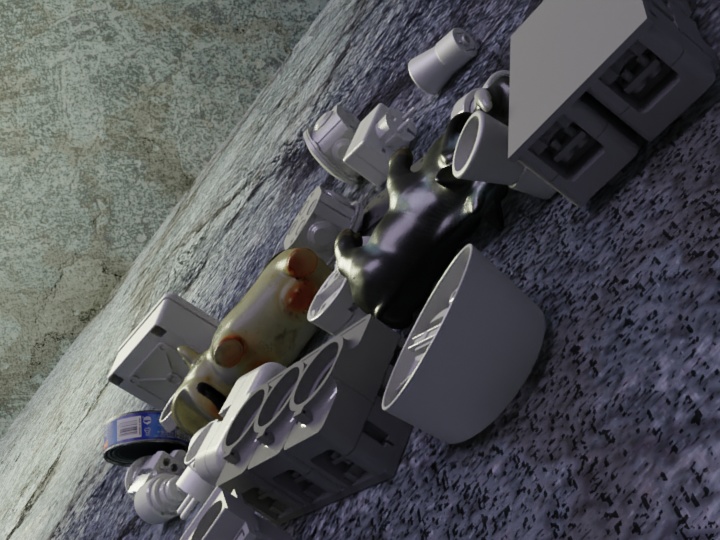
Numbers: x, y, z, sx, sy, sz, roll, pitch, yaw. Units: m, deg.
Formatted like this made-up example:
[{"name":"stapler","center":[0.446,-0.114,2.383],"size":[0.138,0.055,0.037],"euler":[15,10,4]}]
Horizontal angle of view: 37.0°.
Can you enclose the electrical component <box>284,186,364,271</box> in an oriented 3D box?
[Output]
[{"name":"electrical component","center":[-0.035,-0.038,1.036],"size":[0.080,0.051,0.080],"euler":[-55,14,21]}]

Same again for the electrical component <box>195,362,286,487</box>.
[{"name":"electrical component","center":[-0.077,0.121,0.817],"size":[0.059,0.054,0.095],"euler":[-32,27,57]}]

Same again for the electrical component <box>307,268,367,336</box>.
[{"name":"electrical component","center":[-0.005,0.028,0.812],"size":[0.055,0.047,0.055],"euler":[-49,15,19]}]

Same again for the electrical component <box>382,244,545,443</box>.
[{"name":"electrical component","center":[0.050,0.041,0.576],"size":[0.099,0.064,0.099],"euler":[-50,15,19]}]

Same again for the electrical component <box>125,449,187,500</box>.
[{"name":"electrical component","center":[-0.196,0.202,1.029],"size":[0.055,0.048,0.066],"euler":[-16,40,56]}]

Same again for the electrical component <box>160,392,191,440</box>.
[{"name":"electrical component","center":[-0.154,0.140,1.013],"size":[0.048,0.055,0.066],"euler":[-59,15,-18]}]

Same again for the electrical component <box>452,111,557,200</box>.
[{"name":"electrical component","center":[0.096,-0.069,0.675],"size":[0.044,0.065,0.044],"euler":[-163,90,-77]}]

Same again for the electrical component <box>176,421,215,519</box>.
[{"name":"electrical component","center":[-0.124,0.167,0.876],"size":[0.079,0.044,0.077],"euler":[-55,14,-11]}]

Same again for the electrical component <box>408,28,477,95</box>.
[{"name":"electrical component","center":[0.086,-0.213,1.084],"size":[0.065,0.044,0.044],"euler":[-36,23,38]}]

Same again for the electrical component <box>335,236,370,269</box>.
[{"name":"electrical component","center":[0.000,0.000,0.871],"size":[0.048,0.048,0.062],"euler":[-58,8,-14]}]

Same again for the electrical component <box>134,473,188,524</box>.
[{"name":"electrical component","center":[-0.173,0.202,0.963],"size":[0.078,0.040,0.040],"euler":[-36,23,50]}]

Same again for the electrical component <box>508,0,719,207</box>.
[{"name":"electrical component","center":[0.149,-0.128,0.654],"size":[0.105,0.060,0.186],"euler":[-46,17,30]}]

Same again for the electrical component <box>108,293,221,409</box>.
[{"name":"electrical component","center":[-0.186,0.094,1.112],"size":[0.109,0.109,0.056],"euler":[-45,20,33]}]

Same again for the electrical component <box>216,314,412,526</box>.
[{"name":"electrical component","center":[-0.028,0.098,0.699],"size":[0.150,0.062,0.089],"euler":[-36,23,50]}]

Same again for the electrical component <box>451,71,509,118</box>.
[{"name":"electrical component","center":[0.101,-0.121,0.822],"size":[0.055,0.045,0.045],"euler":[-30,28,59]}]

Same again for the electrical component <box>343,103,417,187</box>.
[{"name":"electrical component","center":[0.030,-0.134,1.067],"size":[0.077,0.047,0.065],"euler":[-40,21,45]}]

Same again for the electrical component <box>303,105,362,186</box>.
[{"name":"electrical component","center":[-0.018,-0.134,1.158],"size":[0.051,0.080,0.080],"euler":[-44,17,17]}]

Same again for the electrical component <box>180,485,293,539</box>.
[{"name":"electrical component","center":[-0.095,0.206,0.666],"size":[0.121,0.063,0.079],"euler":[-55,15,-2]}]
